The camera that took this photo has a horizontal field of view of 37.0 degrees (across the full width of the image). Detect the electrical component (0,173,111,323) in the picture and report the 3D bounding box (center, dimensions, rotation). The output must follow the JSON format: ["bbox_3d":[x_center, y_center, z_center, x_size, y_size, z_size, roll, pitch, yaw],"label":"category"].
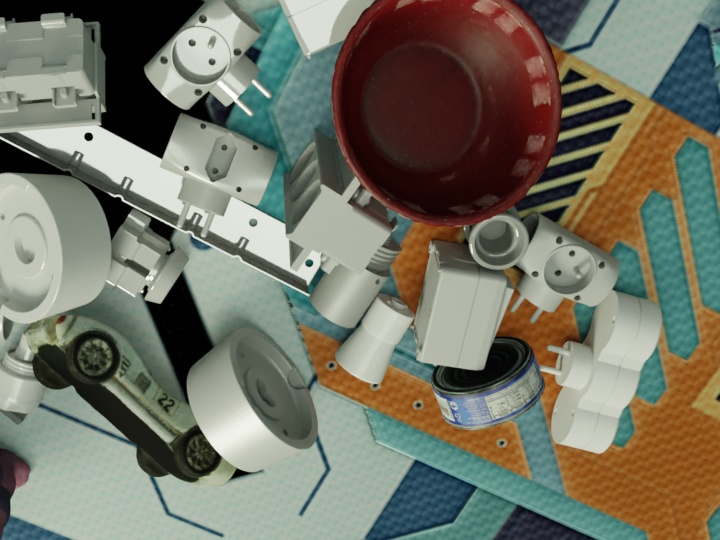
[{"bbox_3d":[-0.228,-0.019,0.787,0.108,0.060,0.108,8,103,37],"label":"electrical component"}]

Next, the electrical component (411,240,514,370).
[{"bbox_3d":[0.078,0.034,0.839,0.061,0.061,0.096,9,113,-6],"label":"electrical component"}]

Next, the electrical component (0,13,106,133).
[{"bbox_3d":[-0.244,-0.138,0.744,0.121,0.063,0.078,-5,73,-1],"label":"electrical component"}]

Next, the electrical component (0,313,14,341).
[{"bbox_3d":[-0.306,0.012,0.823,0.077,0.043,0.079,8,113,-6],"label":"electrical component"}]

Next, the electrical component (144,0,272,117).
[{"bbox_3d":[-0.098,-0.143,0.765,0.077,0.044,0.079,-43,109,14],"label":"electrical component"}]

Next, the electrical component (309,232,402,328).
[{"bbox_3d":[0.000,0.000,0.831,0.043,0.043,0.081,30,108,-14],"label":"electrical component"}]

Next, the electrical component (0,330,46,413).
[{"bbox_3d":[-0.268,0.079,0.854,0.043,0.043,0.062,19,103,-10],"label":"electrical component"}]

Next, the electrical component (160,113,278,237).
[{"bbox_3d":[-0.110,-0.064,0.791,0.077,0.043,0.079,21,88,-11],"label":"electrical component"}]

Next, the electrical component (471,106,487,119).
[{"bbox_3d":[0.089,-0.090,0.795,0.083,0.047,0.075,-2,113,-2],"label":"electrical component"}]

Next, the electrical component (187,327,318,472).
[{"bbox_3d":[-0.089,0.106,0.841,0.060,0.108,0.108,-33,111,18],"label":"electrical component"}]

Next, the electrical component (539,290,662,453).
[{"bbox_3d":[0.182,0.079,0.869,0.074,0.052,0.138,15,112,-8],"label":"electrical component"}]

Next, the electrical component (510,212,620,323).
[{"bbox_3d":[0.148,0.006,0.840,0.077,0.044,0.079,29,109,-14],"label":"electrical component"}]

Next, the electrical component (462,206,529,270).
[{"bbox_3d":[0.102,-0.031,0.816,0.045,0.055,0.045,-1,113,-2],"label":"electrical component"}]

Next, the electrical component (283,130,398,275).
[{"bbox_3d":[-0.016,-0.048,0.768,0.063,0.121,0.078,31,108,-17],"label":"electrical component"}]

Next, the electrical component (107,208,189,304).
[{"bbox_3d":[-0.165,-0.006,0.821,0.055,0.048,0.066,33,108,-7],"label":"electrical component"}]

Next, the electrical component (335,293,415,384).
[{"bbox_3d":[0.014,0.052,0.857,0.044,0.044,0.065,28,105,-13],"label":"electrical component"}]

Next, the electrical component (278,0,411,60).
[{"bbox_3d":[-0.007,-0.197,0.737,0.096,0.061,0.061,-23,112,7],"label":"electrical component"}]
